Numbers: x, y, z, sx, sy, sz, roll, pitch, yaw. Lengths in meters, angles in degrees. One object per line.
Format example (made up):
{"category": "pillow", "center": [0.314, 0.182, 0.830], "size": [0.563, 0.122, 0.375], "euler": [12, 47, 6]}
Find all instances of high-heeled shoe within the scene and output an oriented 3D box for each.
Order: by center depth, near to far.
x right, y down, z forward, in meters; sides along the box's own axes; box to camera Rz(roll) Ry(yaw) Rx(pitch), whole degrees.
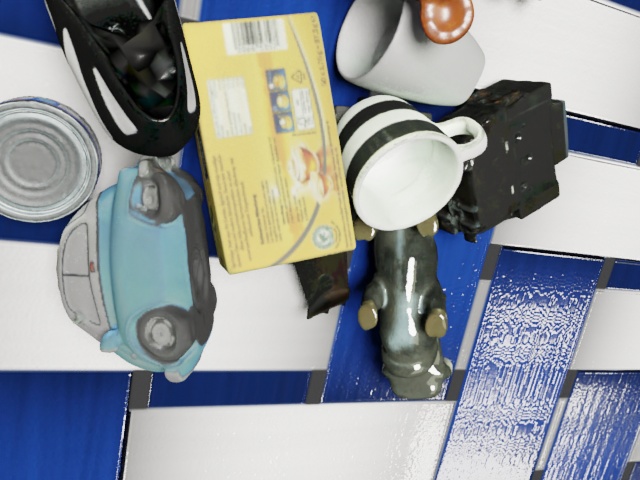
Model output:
{"category": "high-heeled shoe", "center": [-0.127, -0.170, 0.303], "size": [0.086, 0.145, 0.248], "euler": [-19, 110, -15]}

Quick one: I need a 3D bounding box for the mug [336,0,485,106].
{"category": "mug", "center": [0.082, -0.159, 0.427], "size": [0.107, 0.081, 0.109], "euler": [16, 102, -35]}

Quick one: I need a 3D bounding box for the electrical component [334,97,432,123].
{"category": "electrical component", "center": [0.052, -0.090, 0.466], "size": [0.094, 0.021, 0.063], "euler": [0, 107, -21]}

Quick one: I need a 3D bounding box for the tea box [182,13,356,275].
{"category": "tea box", "center": [-0.039, -0.068, 0.393], "size": [0.098, 0.068, 0.169], "euler": [-9, 97, -14]}

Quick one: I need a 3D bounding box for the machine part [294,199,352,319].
{"category": "machine part", "center": [-0.001, -0.001, 0.467], "size": [0.084, 0.039, 0.138], "euler": [-14, 110, -21]}

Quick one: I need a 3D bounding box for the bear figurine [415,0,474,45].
{"category": "bear figurine", "center": [0.025, -0.216, 0.322], "size": [0.196, 0.132, 0.120], "euler": [38, 101, 14]}

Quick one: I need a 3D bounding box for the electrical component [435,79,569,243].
{"category": "electrical component", "center": [0.163, -0.077, 0.482], "size": [0.134, 0.058, 0.114], "euler": [-30, 122, -17]}

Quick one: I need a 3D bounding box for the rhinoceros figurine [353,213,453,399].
{"category": "rhinoceros figurine", "center": [0.076, 0.051, 0.479], "size": [0.073, 0.112, 0.190], "euler": [-5, 95, 12]}

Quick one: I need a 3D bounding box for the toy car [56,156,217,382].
{"category": "toy car", "center": [-0.136, 0.021, 0.390], "size": [0.103, 0.109, 0.161], "euler": [-6, 101, 0]}
